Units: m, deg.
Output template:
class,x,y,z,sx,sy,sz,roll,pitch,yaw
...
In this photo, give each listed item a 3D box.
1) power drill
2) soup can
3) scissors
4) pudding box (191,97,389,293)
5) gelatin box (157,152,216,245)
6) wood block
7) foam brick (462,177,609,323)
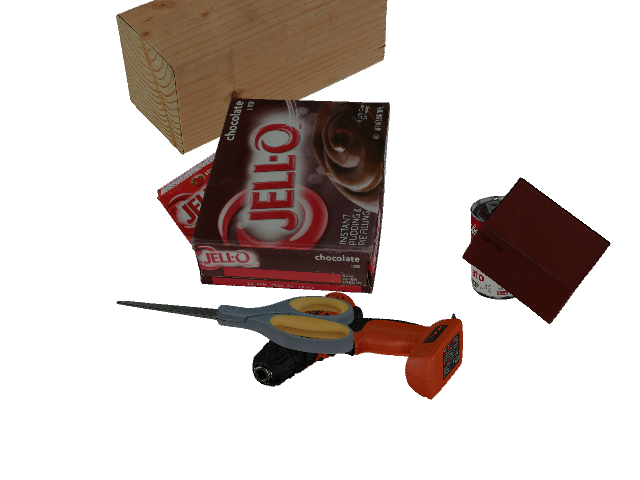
class,x,y,z,sx,sy,sz,roll,pitch,yaw
power drill,0.042,0.113,1.118,0.188,0.057,0.184,10,25,26
soup can,0.208,0.008,1.232,0.068,0.102,0.068,-4,29,2
scissors,-0.060,0.057,0.890,0.202,0.016,0.096,12,22,23
pudding box,-0.012,-0.026,0.559,0.090,0.113,0.039,3,-44,7
gelatin box,-0.104,-0.040,1.044,0.089,0.073,0.030,-33,20,3
wood block,-0.052,-0.167,0.887,0.205,0.091,0.090,-28,53,-24
foam brick,0.148,0.007,0.734,0.078,0.051,0.053,39,-28,11
